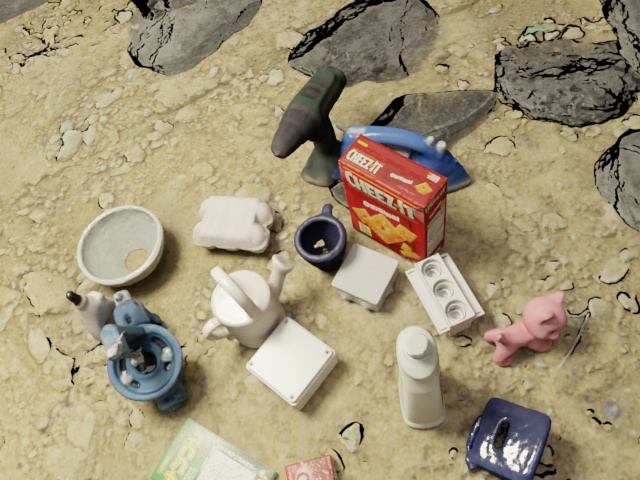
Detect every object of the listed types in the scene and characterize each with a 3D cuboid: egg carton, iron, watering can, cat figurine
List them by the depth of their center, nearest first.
[{"bbox_3d":[0.320,0.132,0.875,0.128,0.118,0.067,-23,61,-2],"label":"cat figurine"},{"bbox_3d":[-0.120,0.094,0.932,0.100,0.194,0.173,22,69,20],"label":"watering can"},{"bbox_3d":[0.149,-0.158,1.044,0.257,0.142,0.119,7,64,14],"label":"iron"},{"bbox_3d":[-0.160,-0.028,1.075,0.150,0.069,0.107,3,63,12],"label":"egg carton"}]

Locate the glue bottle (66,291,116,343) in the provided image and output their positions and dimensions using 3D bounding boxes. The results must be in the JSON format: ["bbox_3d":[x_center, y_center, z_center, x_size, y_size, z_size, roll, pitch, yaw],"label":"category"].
[{"bbox_3d":[-0.381,0.123,0.977,0.037,0.173,0.078,9,65,15],"label":"glue bottle"}]

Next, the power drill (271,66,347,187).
[{"bbox_3d":[-0.009,-0.193,1.054,0.075,0.209,0.230,16,67,18],"label":"power drill"}]

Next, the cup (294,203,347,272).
[{"bbox_3d":[0.009,0.004,1.012,0.091,0.095,0.118,5,64,13],"label":"cup"}]

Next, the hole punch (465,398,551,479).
[{"bbox_3d":[0.266,0.288,0.818,0.101,0.091,0.109,21,68,20],"label":"hole punch"}]

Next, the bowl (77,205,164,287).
[{"bbox_3d":[-0.364,0.022,1.083,0.167,0.075,0.167,-4,62,8],"label":"bowl"}]

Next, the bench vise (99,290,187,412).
[{"bbox_3d":[-0.308,0.167,0.914,0.207,0.220,0.121,38,75,25],"label":"bench vise"}]
